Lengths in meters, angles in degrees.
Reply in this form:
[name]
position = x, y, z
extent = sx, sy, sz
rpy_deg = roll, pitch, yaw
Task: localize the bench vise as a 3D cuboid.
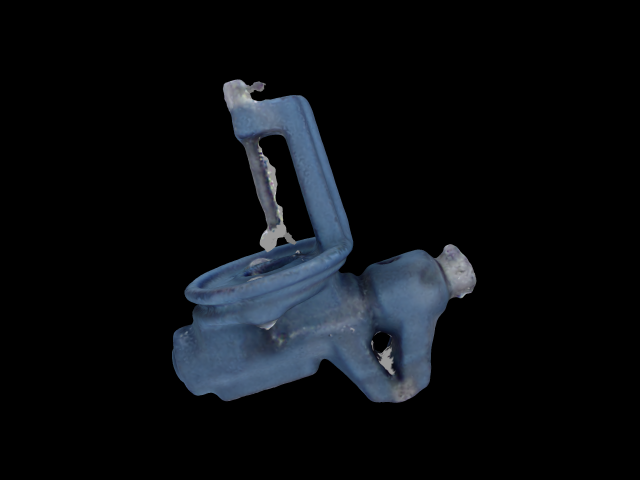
[bench vise]
position = -0.001, 0.000, 0.411
extent = 0.208, 0.220, 0.121
rpy_deg = -3, 8, -22
